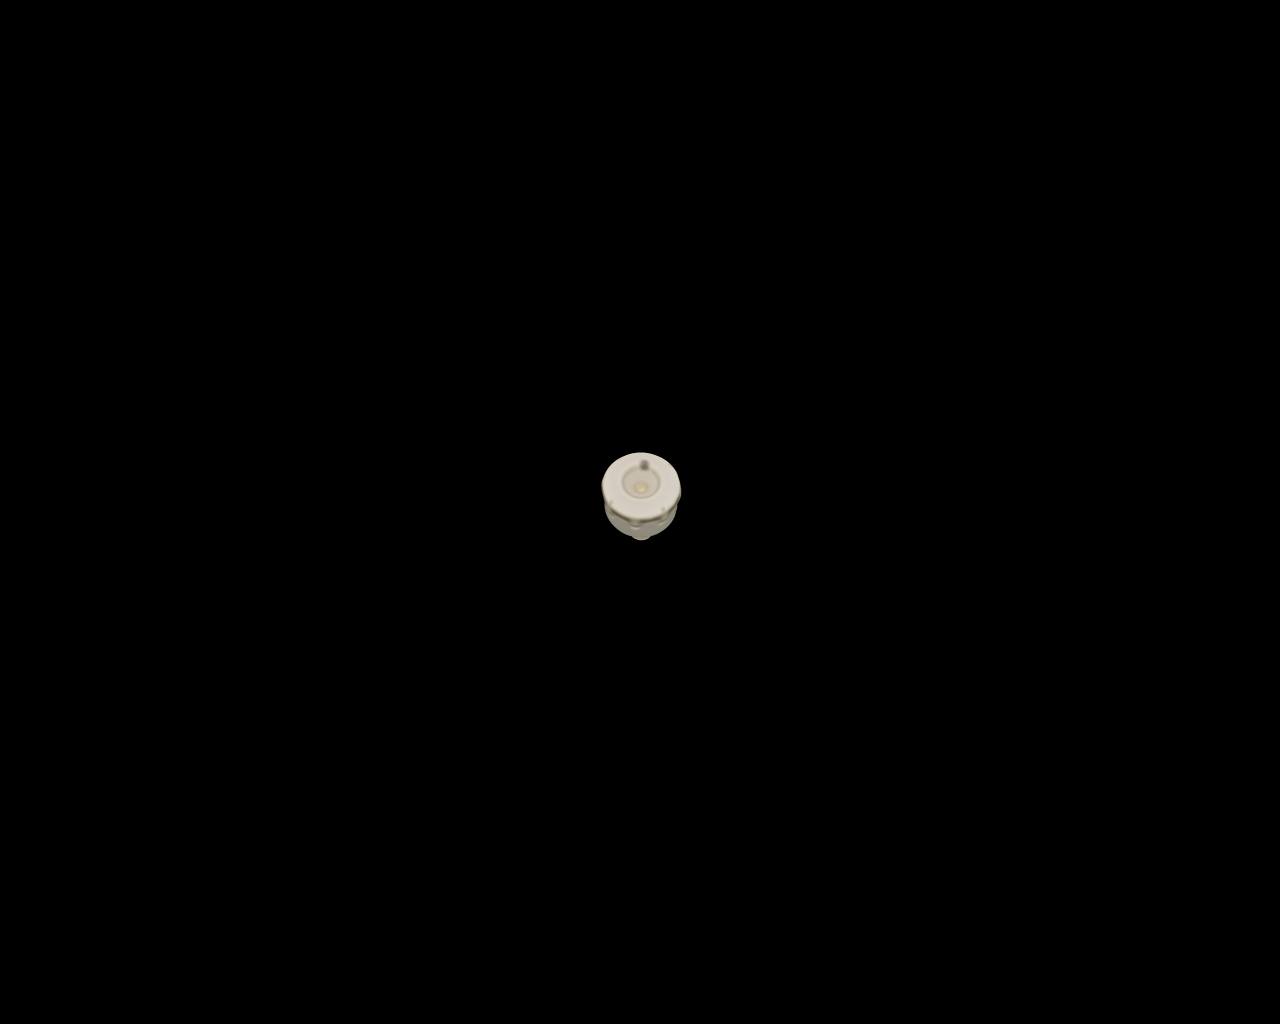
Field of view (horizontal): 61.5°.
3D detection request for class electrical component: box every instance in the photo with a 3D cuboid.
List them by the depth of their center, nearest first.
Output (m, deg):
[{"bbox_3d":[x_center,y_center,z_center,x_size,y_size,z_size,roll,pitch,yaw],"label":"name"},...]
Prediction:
[{"bbox_3d":[0.001,-0.003,0.650,0.048,0.048,0.062,0,-30,0],"label":"electrical component"}]
